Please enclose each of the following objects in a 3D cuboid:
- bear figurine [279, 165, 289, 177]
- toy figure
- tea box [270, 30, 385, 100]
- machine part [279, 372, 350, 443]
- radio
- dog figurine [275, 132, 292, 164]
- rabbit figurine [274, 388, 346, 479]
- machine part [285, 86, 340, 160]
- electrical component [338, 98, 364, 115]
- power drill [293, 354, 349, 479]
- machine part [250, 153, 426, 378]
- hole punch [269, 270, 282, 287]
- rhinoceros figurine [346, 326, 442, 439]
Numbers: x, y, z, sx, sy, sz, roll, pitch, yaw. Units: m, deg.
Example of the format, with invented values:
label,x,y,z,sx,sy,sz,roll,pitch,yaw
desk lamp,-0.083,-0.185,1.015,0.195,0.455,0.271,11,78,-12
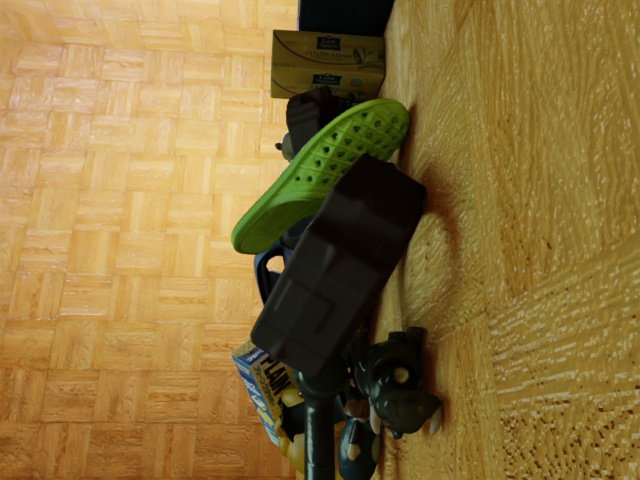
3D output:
label,x,y,z,sx,sy,sz,roll,pitch,yaw
bear figurine,0.006,-0.089,1.155,0.132,0.195,0.120,-46,21,-12
toy figure,0.057,0.246,0.729,0.064,0.058,0.154,-166,83,-80
tea box,0.009,-0.264,0.830,0.098,0.170,0.068,107,166,-77
machine part,0.007,0.247,0.801,0.039,0.139,0.084,67,179,-47
radio,0.031,-0.340,0.826,0.229,0.131,0.073,108,164,-74
dog figurine,-0.031,-0.247,1.310,0.190,0.172,0.121,78,-178,-81
rabbit figurine,0.008,0.296,0.881,0.122,0.162,0.173,-74,9,-56
machine part,0.015,-0.143,0.818,0.179,0.056,0.179,40,-136,-52
electrical component,0.061,-0.144,0.732,0.119,0.075,0.047,-87,3,-48
power drill,0.000,0.235,0.683,0.232,0.086,0.207,101,176,-67
machine part,0.022,0.025,0.550,0.201,0.087,0.201,-61,-2,28
hole punch,-0.031,0.099,1.062,0.092,0.116,0.142,-28,-59,-44
rhinoceros figurine,0.068,0.143,0.550,0.190,0.073,0.112,133,140,-83
